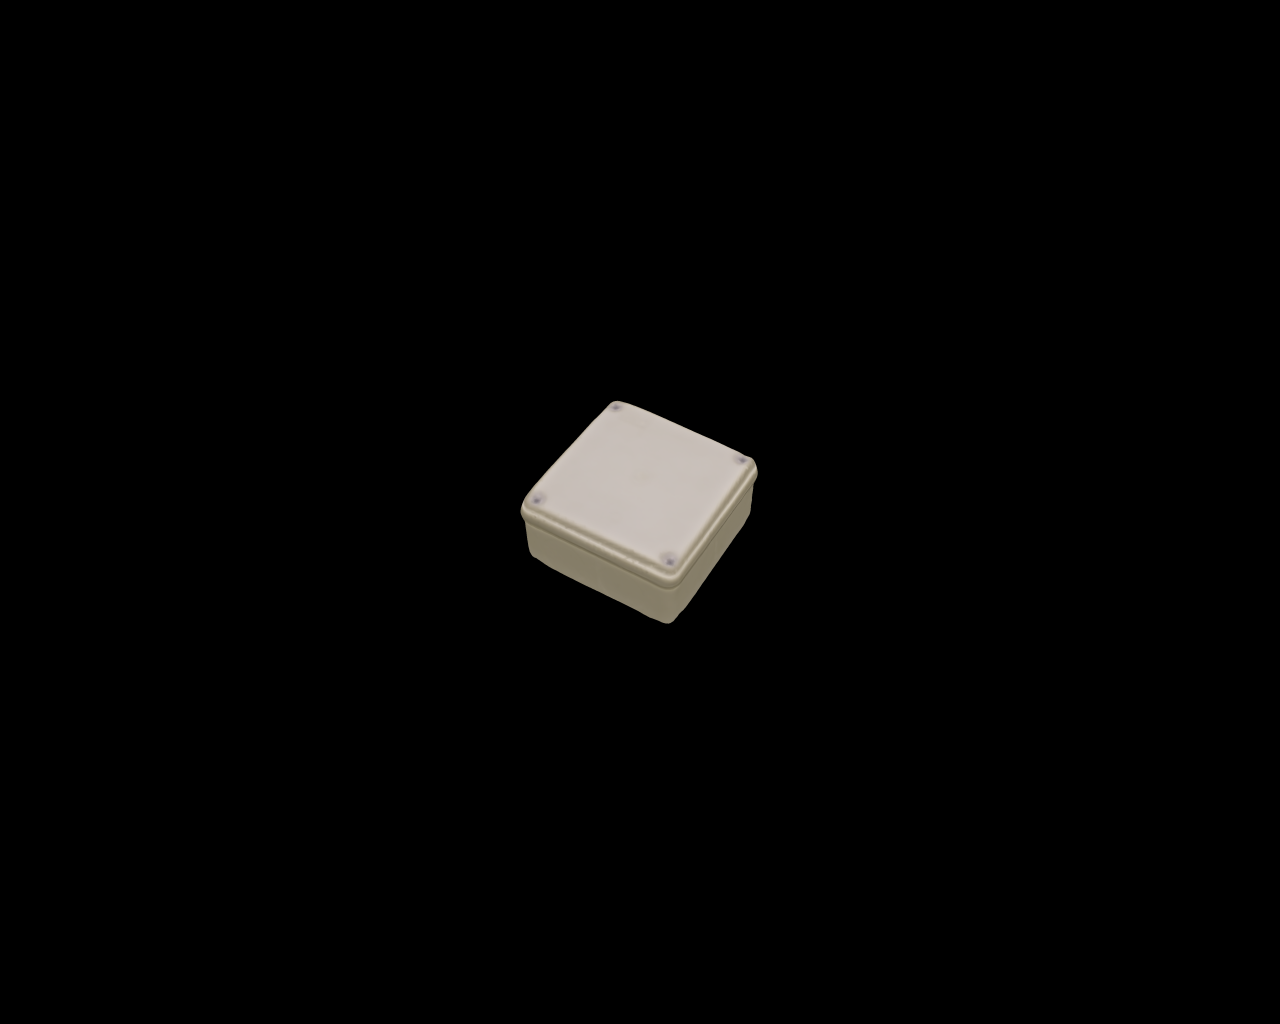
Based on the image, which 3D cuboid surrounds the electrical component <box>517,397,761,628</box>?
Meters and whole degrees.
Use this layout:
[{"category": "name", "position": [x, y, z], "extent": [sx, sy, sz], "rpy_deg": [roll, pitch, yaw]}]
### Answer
[{"category": "electrical component", "position": [0.001, -0.003, 0.650], "extent": [0.109, 0.109, 0.056], "rpy_deg": [25, -36, 20]}]
